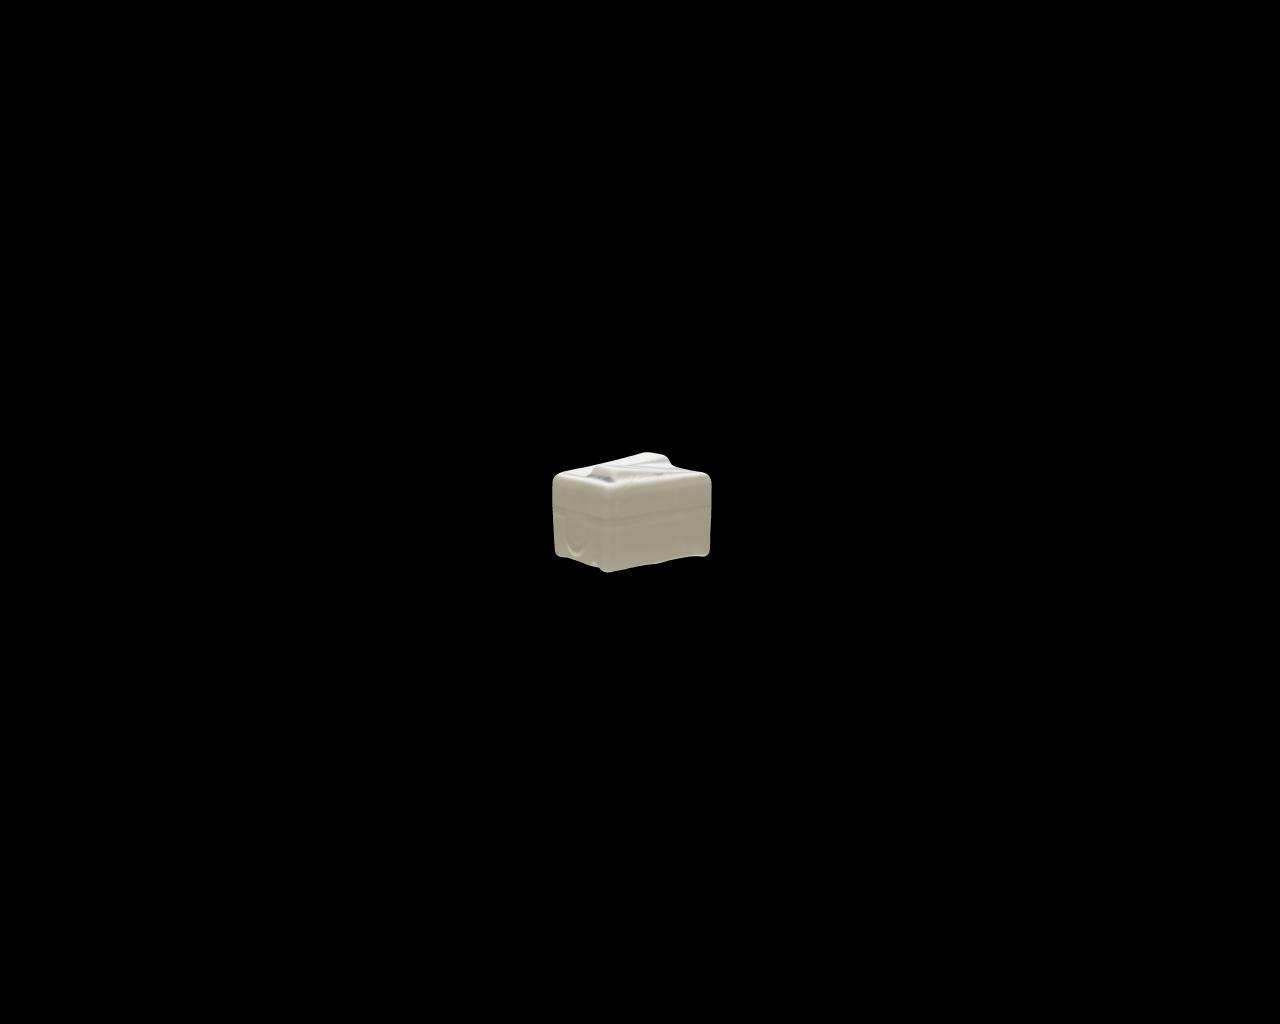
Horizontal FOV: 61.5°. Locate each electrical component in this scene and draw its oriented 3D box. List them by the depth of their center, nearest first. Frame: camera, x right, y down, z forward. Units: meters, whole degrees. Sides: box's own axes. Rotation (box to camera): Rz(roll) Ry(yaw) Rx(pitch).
[{"bbox_3d":[0.001,-0.003,0.650,0.096,0.061,0.062,-8,14,-35],"label":"electrical component"}]
